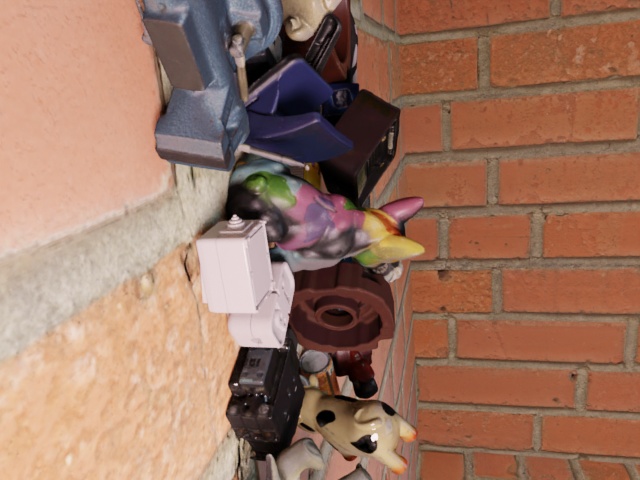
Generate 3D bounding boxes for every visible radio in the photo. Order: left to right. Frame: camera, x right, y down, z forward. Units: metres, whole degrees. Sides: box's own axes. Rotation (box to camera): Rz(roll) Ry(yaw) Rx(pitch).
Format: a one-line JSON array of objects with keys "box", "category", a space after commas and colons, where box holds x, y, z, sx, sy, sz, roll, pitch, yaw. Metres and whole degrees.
[{"box": [0.066, -0.137, 0.866, 0.131, 0.073, 0.229, -55, 171, -5], "category": "radio"}]

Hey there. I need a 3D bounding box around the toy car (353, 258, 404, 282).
[{"box": [0.053, -0.002, 0.890, 0.056, 0.202, 0.073, -52, -178, 28], "category": "toy car"}]

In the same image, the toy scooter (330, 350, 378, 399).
[{"box": [0.041, 0.181, 0.930, 0.184, 0.075, 0.135, -159, -129, -69], "category": "toy scooter"}]

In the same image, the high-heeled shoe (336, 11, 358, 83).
[{"box": [0.039, -0.342, 1.046, 0.145, 0.086, 0.248, 2, 92, -78], "category": "high-heeled shoe"}]

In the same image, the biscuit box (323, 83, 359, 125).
[{"box": [0.036, -0.206, 0.963, 0.202, 0.063, 0.059, 88, 1, -78], "category": "biscuit box"}]

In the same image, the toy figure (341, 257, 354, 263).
[{"box": [-0.002, -0.003, 0.818, 0.058, 0.064, 0.154, -44, 117, -12], "category": "toy figure"}]

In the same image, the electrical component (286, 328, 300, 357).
[{"box": [-0.050, 0.163, 0.768, 0.093, 0.021, 0.063, 72, 22, -49], "category": "electrical component"}]

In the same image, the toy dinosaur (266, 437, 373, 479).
[{"box": [-0.026, 0.351, 0.642, 0.131, 0.192, 0.404, 44, -4, 47], "category": "toy dinosaur"}]

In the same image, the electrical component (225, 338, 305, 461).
[{"box": [-0.063, 0.185, 0.650, 0.115, 0.058, 0.134, -79, 161, -46], "category": "electrical component"}]

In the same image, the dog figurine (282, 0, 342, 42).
[{"box": [-0.048, -0.354, 0.648, 0.190, 0.121, 0.172, 36, 55, -18], "category": "dog figurine"}]

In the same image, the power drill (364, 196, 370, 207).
[{"box": [0.096, -0.193, 1.251, 0.207, 0.086, 0.231, -62, 149, -69], "category": "power drill"}]

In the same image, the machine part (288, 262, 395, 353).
[{"box": [0.026, 0.101, 0.789, 0.179, 0.179, 0.056, 73, 19, -46], "category": "machine part"}]

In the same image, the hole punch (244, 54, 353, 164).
[{"box": [-0.034, -0.129, 0.613, 0.092, 0.116, 0.142, 64, 19, 16], "category": "hole punch"}]

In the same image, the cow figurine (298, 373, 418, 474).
[{"box": [0.028, 0.258, 0.770, 0.127, 0.195, 0.085, 51, 56, -24], "category": "cow figurine"}]

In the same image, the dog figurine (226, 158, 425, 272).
[{"box": [0.016, -0.025, 0.654, 0.191, 0.219, 0.108, 69, 21, -54], "category": "dog figurine"}]

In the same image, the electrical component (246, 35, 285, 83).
[{"box": [-0.079, -0.239, 0.637, 0.119, 0.048, 0.074, 31, 59, -73], "category": "electrical component"}]

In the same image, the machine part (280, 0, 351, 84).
[{"box": [-0.011, -0.362, 0.841, 0.201, 0.087, 0.201, 24, 66, -76], "category": "machine part"}]

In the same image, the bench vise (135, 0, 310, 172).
[{"box": [-0.082, -0.189, 0.484, 0.223, 0.129, 0.240, 61, 38, -58], "category": "bench vise"}]
